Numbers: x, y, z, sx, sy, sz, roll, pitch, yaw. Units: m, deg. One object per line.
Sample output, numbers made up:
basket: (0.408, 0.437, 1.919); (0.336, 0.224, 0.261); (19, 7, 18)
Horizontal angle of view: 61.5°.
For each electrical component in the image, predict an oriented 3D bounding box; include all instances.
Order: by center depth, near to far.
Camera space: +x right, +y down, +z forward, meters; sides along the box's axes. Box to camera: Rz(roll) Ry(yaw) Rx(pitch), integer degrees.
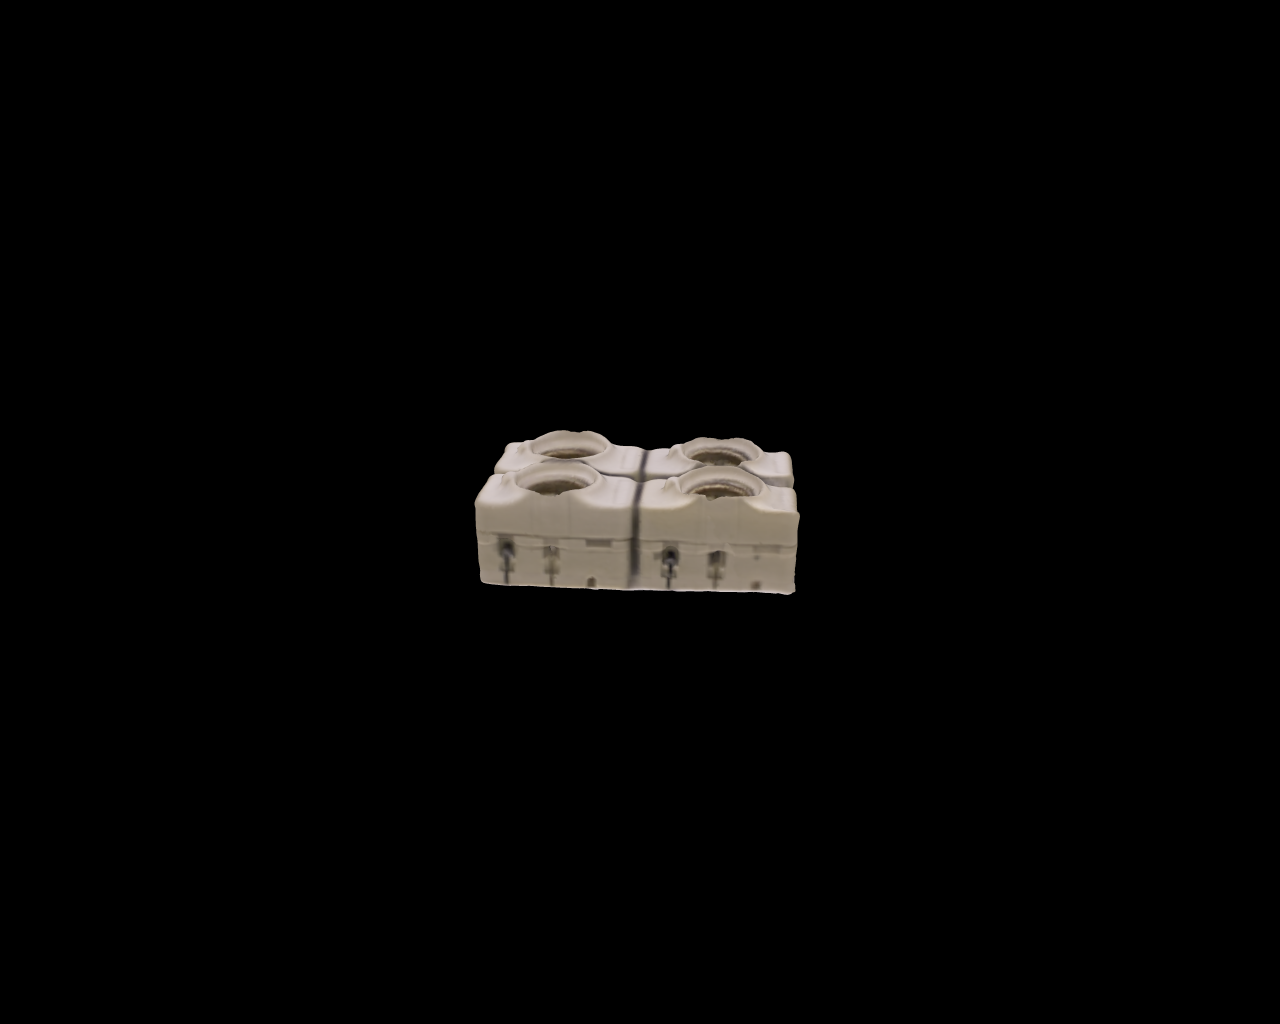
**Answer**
electrical component: (0.001, -0.003, 0.650); (0.186, 0.060, 0.105); (2, 24, 5)
